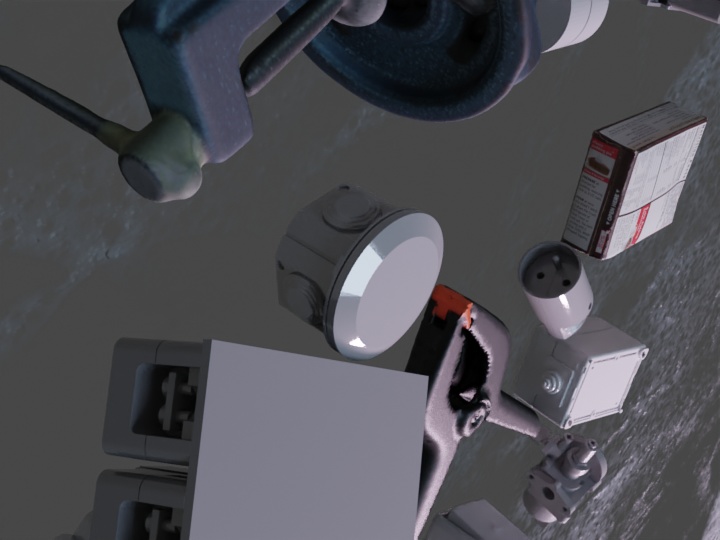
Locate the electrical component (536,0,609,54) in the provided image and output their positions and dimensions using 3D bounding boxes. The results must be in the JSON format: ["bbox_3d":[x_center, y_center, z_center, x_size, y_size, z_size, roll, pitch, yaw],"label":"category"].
[{"bbox_3d":[0.089,-0.170,0.514,0.074,0.052,0.138,-24,133,-44],"label":"electrical component"}]

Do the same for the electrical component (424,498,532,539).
[{"bbox_3d":[0.100,0.223,0.818,0.062,0.096,0.061,0,115,-54],"label":"electrical component"}]

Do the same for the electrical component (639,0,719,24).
[{"bbox_3d":[0.222,-0.215,0.652,0.079,0.063,0.121,-13,126,-50],"label":"electrical component"}]

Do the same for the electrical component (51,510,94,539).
[{"bbox_3d":[-0.120,0.159,0.492,0.078,0.057,0.058,-57,149,-3],"label":"electrical component"}]

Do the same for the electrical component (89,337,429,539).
[{"bbox_3d":[-0.041,0.093,0.506,0.186,0.060,0.105,18,76,-58],"label":"electrical component"}]

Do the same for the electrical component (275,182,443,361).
[{"bbox_3d":[0.000,0.000,0.532,0.080,0.051,0.080,-35,141,-34],"label":"electrical component"}]

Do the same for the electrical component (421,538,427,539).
[{"bbox_3d":[0.024,0.224,0.766,0.078,0.040,0.040,-44,146,-24],"label":"electrical component"}]

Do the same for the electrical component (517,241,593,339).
[{"bbox_3d":[0.140,0.017,0.751,0.043,0.043,0.081,-53,148,-10],"label":"electrical component"}]

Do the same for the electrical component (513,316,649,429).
[{"bbox_3d":[0.161,0.075,0.821,0.096,0.061,0.061,-5,121,-44],"label":"electrical component"}]
